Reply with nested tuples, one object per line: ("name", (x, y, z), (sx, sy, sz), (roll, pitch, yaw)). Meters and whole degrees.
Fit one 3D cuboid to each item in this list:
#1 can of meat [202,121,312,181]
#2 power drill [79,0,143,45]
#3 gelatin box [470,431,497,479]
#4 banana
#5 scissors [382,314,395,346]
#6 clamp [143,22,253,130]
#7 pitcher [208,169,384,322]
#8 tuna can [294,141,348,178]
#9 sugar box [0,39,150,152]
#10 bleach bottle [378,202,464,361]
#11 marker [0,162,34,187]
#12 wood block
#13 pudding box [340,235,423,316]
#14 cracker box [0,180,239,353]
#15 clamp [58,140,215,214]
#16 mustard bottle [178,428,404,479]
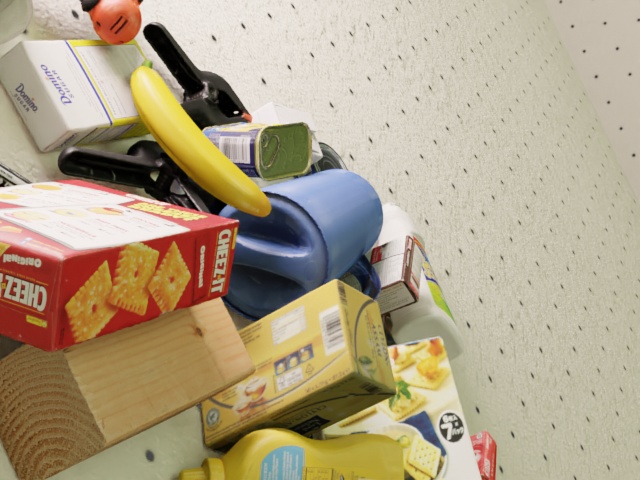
("can of meat", (-0.070, -0.097, 1.143), (0.101, 0.084, 0.057), (-17, 109, -56))
("power drill", (-0.253, -0.278, 1.023), (0.187, 0.057, 0.184), (36, 13, -30))
("gelatin box", (0.156, 0.262, 1.206), (0.030, 0.089, 0.073), (51, 29, -20))
("banana", (-0.120, -0.096, 0.995), (0.198, 0.037, 0.069), (52, 36, 9))
("scissors", (0.071, 0.131, 1.268), (0.096, 0.016, 0.201), (41, 33, -34))
("clamp", (-0.134, -0.148, 1.158), (0.171, 0.039, 0.120), (33, 52, -46))
("pitcher", (-0.007, 0.001, 1.132), (0.242, 0.145, 0.149), (-31, 114, -66))
("tuna can", (0.004, -0.080, 1.334), (0.086, 0.034, 0.086), (40, 34, -34))
("sugar box", (-0.215, -0.139, 0.998), (0.093, 0.048, 0.176), (61, 29, 4))
("bleach bottle", (0.111, 0.040, 1.354), (0.102, 0.068, 0.251), (47, 20, -40))
("marker", (-0.269, -0.060, 0.857), (0.121, 0.020, 0.020), (38, 35, -38))
("wood block", (-0.150, 0.105, 0.827), (0.091, 0.090, 0.205), (63, 27, 6))
("pudding box", (0.060, 0.050, 1.219), (0.039, 0.114, 0.090), (52, 29, -26))
("cracker box", (-0.185, 0.011, 0.780), (0.213, 0.164, 0.072), (-14, 116, -63))
("clamp", (-0.154, -0.059, 0.997), (0.164, 0.036, 0.210), (30, 16, -12))
("mustard bottle", (-0.026, 0.210, 0.911), (0.191, 0.058, 0.096), (7, 93, -19))
